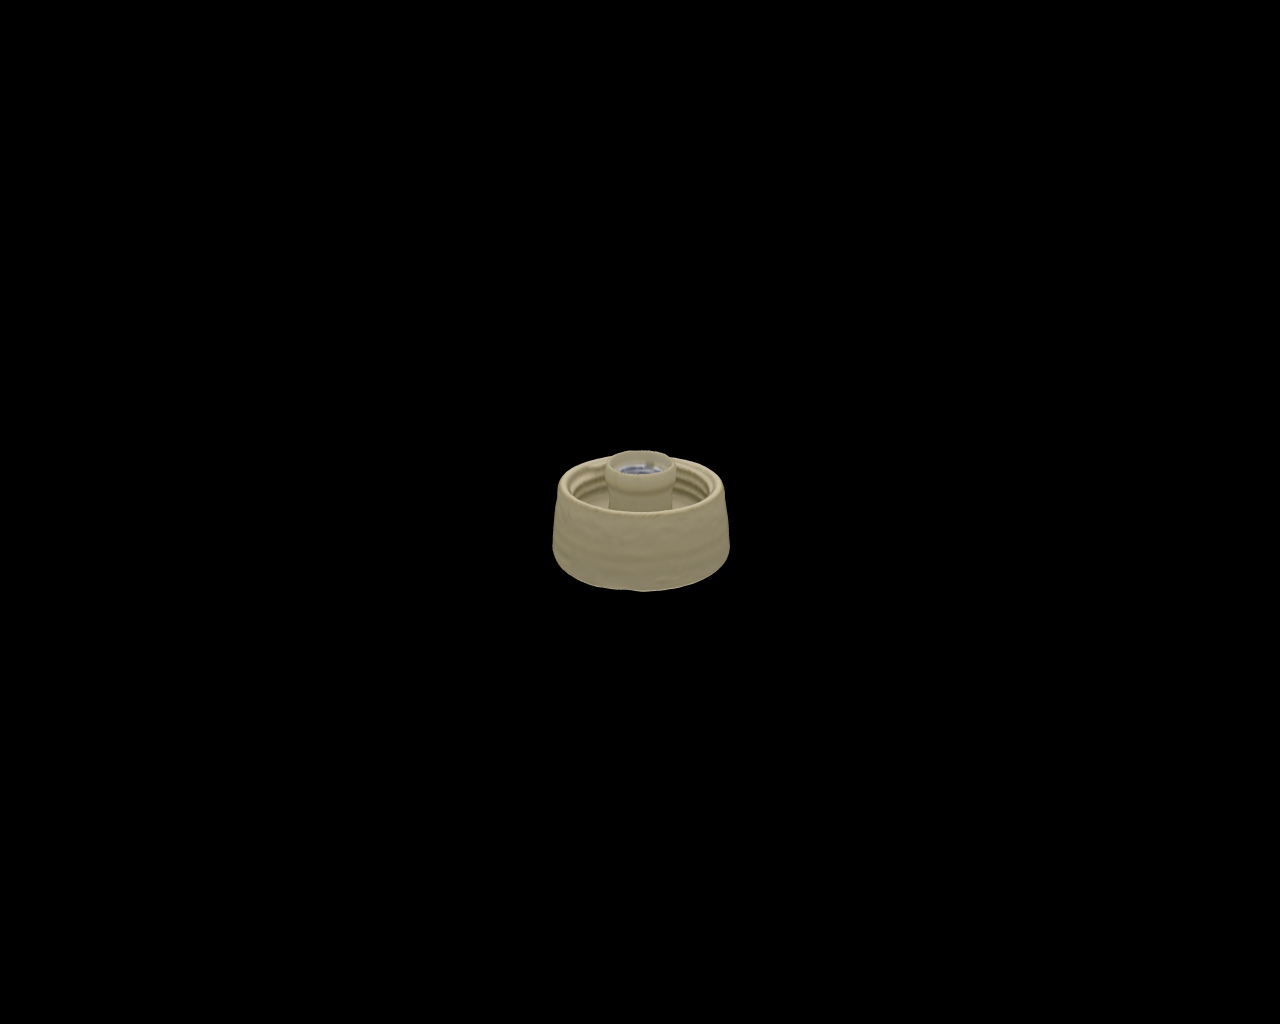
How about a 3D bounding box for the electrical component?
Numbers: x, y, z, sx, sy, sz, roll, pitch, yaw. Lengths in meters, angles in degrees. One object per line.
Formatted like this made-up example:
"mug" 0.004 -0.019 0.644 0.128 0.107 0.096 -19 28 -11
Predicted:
"electrical component" 0.001 -0.003 0.650 0.108 0.060 0.108 0 24 0
